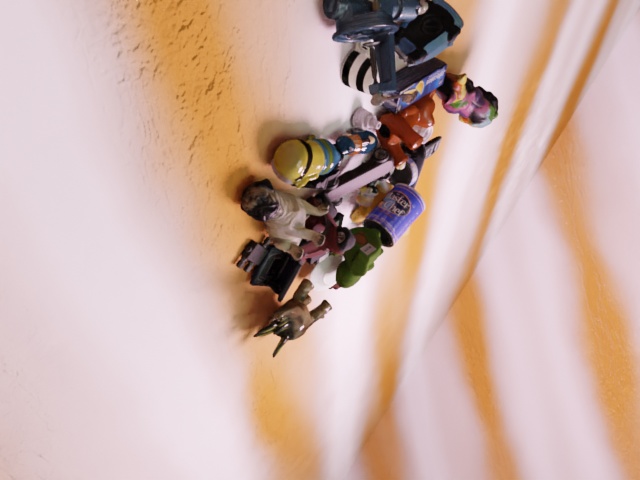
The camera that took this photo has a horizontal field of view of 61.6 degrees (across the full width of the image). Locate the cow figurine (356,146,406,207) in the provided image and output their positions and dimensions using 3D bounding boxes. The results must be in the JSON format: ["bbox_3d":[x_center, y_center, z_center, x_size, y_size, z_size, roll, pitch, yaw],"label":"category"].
[{"bbox_3d":[0.145,-0.167,1.382,0.167,0.068,0.098,-56,149,-5],"label":"cow figurine"}]

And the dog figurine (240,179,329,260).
[{"bbox_3d":[-0.100,-0.049,1.113,0.190,0.121,0.172,23,141,-31],"label":"dog figurine"}]

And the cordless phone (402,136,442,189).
[{"bbox_3d":[0.283,-0.224,1.535,0.184,0.089,0.146,-33,146,-45],"label":"cordless phone"}]

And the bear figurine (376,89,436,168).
[{"bbox_3d":[0.233,-0.287,1.330,0.196,0.132,0.120,-31,170,-33],"label":"bear figurine"}]

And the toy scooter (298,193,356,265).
[{"bbox_3d":[-0.009,-0.018,1.209,0.135,0.184,0.075,-37,139,9],"label":"toy scooter"}]

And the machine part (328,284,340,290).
[{"bbox_3d":[0.064,0.060,1.528,0.179,0.056,0.179,-38,148,-29],"label":"machine part"}]

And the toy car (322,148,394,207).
[{"bbox_3d":[0.086,-0.151,1.289,0.202,0.053,0.089,-28,152,-4],"label":"toy car"}]

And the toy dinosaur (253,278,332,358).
[{"bbox_3d":[-0.069,0.203,1.363,0.198,0.105,0.471,-44,166,-15],"label":"toy dinosaur"}]

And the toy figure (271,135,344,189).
[{"bbox_3d":[-0.023,-0.167,1.086,0.180,0.082,0.089,-21,136,-45],"label":"toy figure"}]

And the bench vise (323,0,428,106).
[{"bbox_3d":[0.110,-0.369,0.980,0.223,0.129,0.240,-16,102,-42],"label":"bench vise"}]

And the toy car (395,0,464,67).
[{"bbox_3d":[0.226,-0.435,1.171,0.161,0.109,0.103,-43,171,-5],"label":"toy car"}]

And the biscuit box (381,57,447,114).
[{"bbox_3d":[0.221,-0.372,1.274,0.203,0.063,0.059,-37,150,-32],"label":"biscuit box"}]

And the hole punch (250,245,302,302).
[{"bbox_3d":[-0.096,0.070,1.258,0.142,0.092,0.116,-64,178,11],"label":"hole punch"}]

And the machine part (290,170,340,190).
[{"bbox_3d":[-0.006,-0.132,1.175,0.139,0.084,0.039,-25,115,-60],"label":"machine part"}]

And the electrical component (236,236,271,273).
[{"bbox_3d":[-0.144,0.027,1.177,0.094,0.021,0.063,-52,153,-4],"label":"electrical component"}]

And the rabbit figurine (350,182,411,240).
[{"bbox_3d":[0.163,-0.077,1.502,0.162,0.122,0.173,-22,126,-34],"label":"rabbit figurine"}]

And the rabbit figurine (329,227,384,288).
[{"bbox_3d":[0.085,0.045,1.375,0.159,0.121,0.170,-44,162,-42],"label":"rabbit figurine"}]

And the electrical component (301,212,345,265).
[{"bbox_3d":[-0.003,-0.004,1.338,0.115,0.058,0.134,-29,144,-38],"label":"electrical component"}]

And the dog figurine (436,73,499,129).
[{"bbox_3d":[0.386,-0.376,1.430,0.108,0.192,0.219,-57,170,17],"label":"dog figurine"}]

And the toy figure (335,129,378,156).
[{"bbox_3d":[0.076,-0.217,1.215,0.064,0.058,0.154,-45,167,35],"label":"toy figure"}]
